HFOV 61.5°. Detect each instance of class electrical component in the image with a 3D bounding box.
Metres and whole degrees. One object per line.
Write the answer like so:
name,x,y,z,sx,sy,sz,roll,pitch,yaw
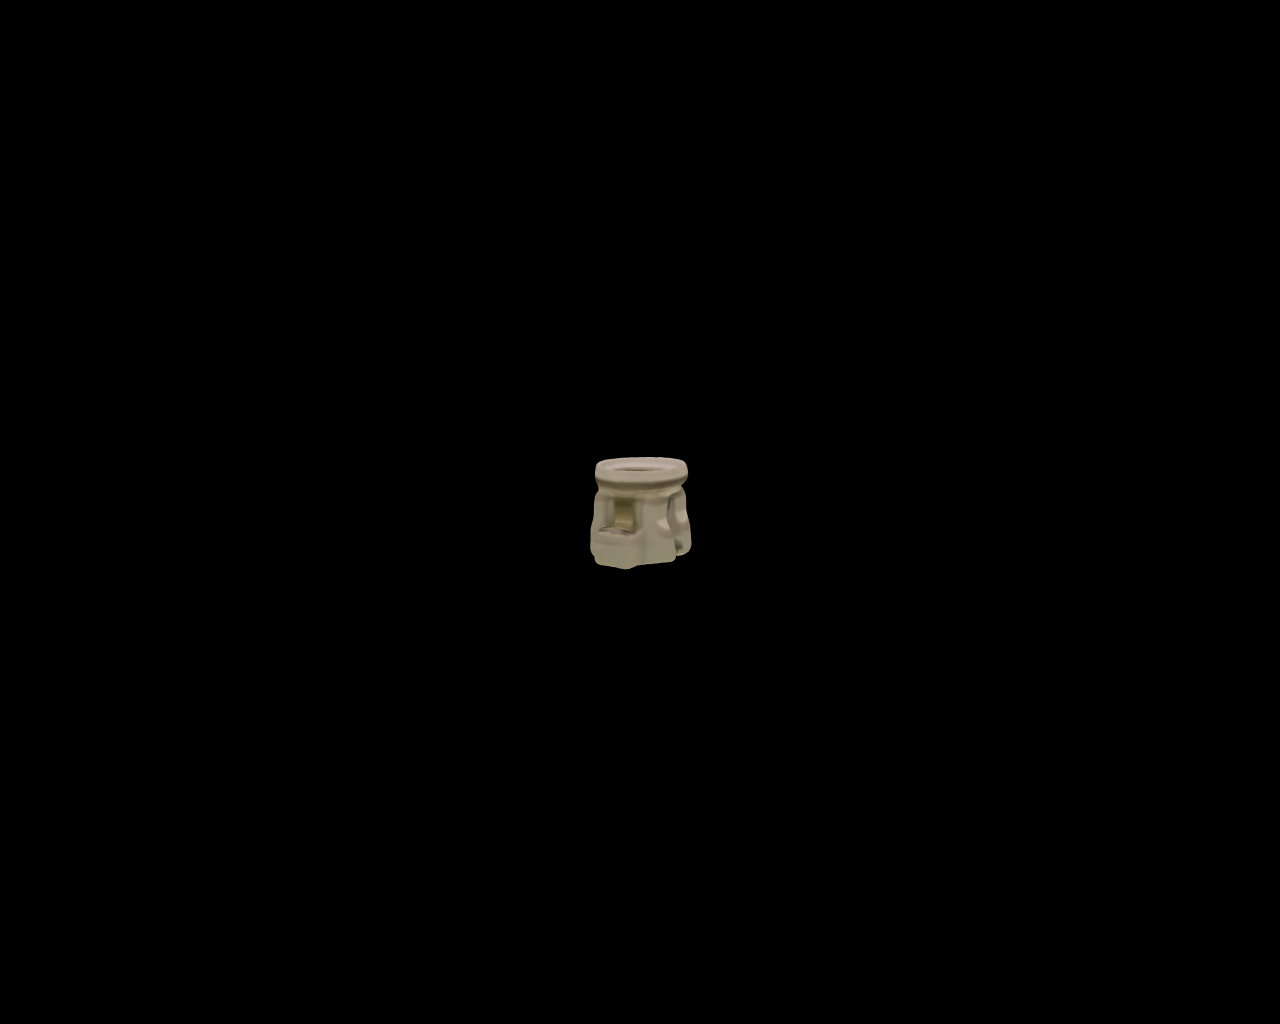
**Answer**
electrical component,0.001,-0.003,0.650,0.058,0.057,0.078,6,13,27
